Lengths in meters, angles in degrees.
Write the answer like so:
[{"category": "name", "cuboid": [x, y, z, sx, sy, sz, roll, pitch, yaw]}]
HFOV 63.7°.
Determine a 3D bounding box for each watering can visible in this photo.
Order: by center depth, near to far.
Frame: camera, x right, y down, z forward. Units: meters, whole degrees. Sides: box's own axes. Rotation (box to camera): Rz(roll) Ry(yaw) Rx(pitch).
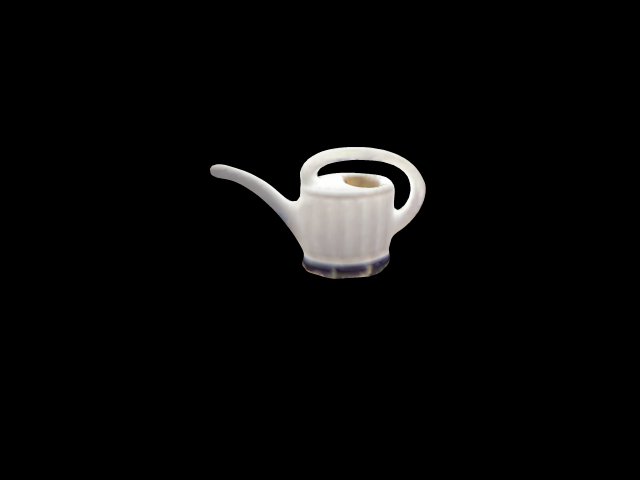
[{"category": "watering can", "cuboid": [0.003, -0.043, 0.850, 0.348, 0.220, 0.106, -3, 23, -7]}]
